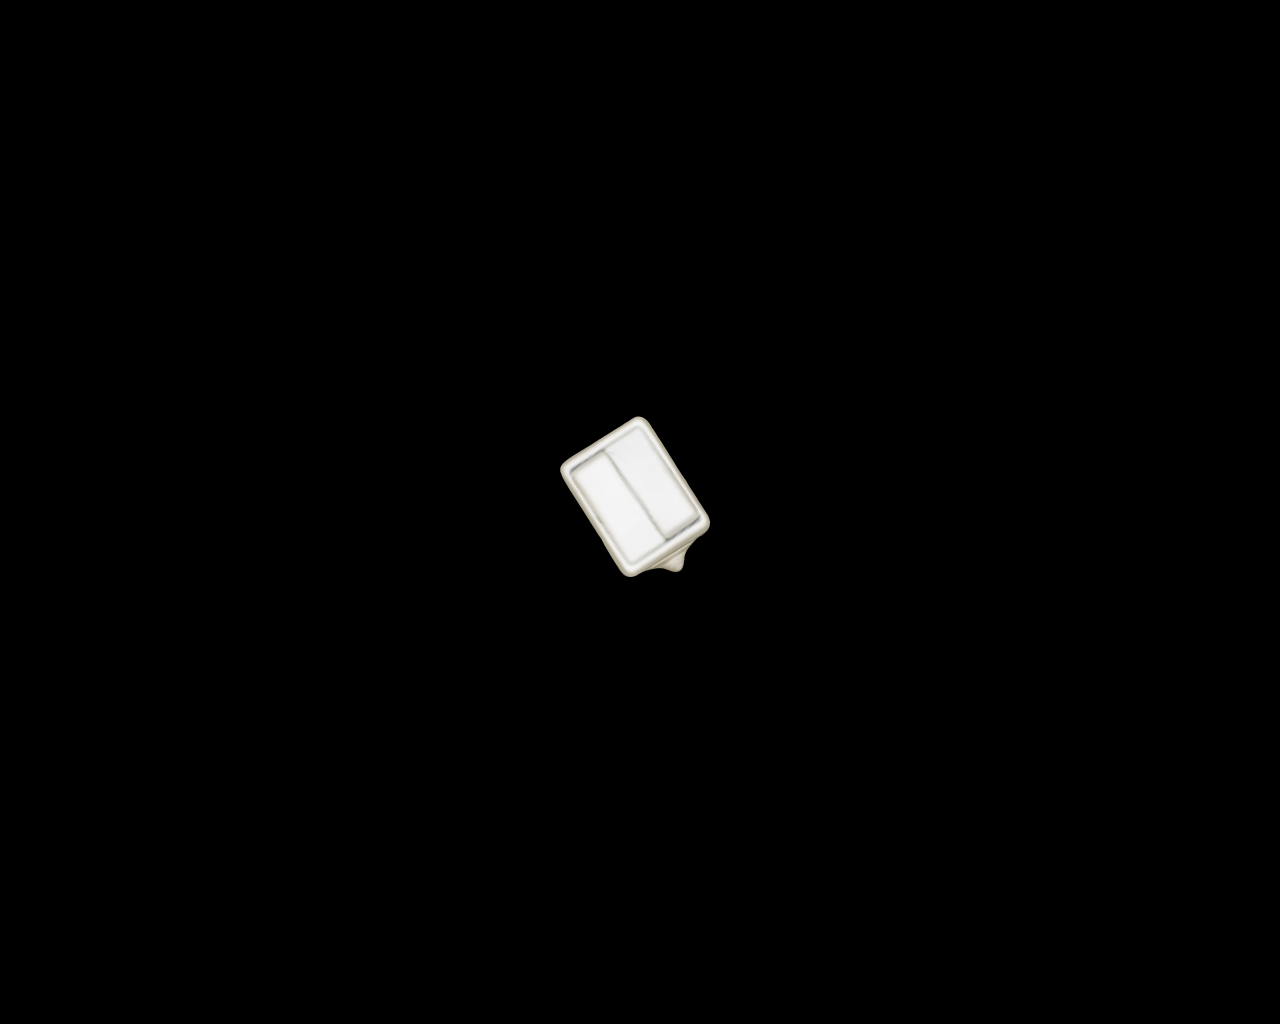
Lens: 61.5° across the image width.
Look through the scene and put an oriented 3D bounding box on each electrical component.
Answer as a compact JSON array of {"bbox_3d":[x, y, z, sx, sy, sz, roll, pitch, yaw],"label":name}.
[{"bbox_3d":[0.001,-0.003,0.650,0.062,0.096,0.061,-32,-4,-2],"label":"electrical component"}]
